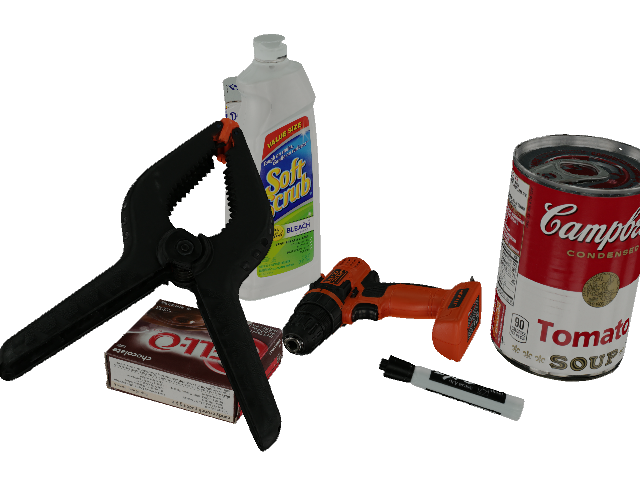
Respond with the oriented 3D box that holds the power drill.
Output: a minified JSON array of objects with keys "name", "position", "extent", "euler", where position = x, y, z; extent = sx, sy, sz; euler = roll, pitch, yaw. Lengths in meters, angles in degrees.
[{"name":"power drill","position":[0.069,0.079,1.148],"extent":[0.188,0.057,0.184],"euler":[9,29,22]}]

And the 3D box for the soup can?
[{"name":"soup can","position":[0.121,0.008,0.517],"extent":[0.068,0.102,0.068],"euler":[2,26,-1]}]

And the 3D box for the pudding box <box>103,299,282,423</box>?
[{"name":"pudding box","position":[-0.097,0.092,0.830],"extent":[0.114,0.039,0.090],"euler":[10,27,18]}]

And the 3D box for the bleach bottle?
[{"name":"bleach bottle","position":[-0.051,-0.072,1.033],"extent":[0.102,0.251,0.068],"euler":[-15,29,-26]}]

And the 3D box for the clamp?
[{"name":"clamp","position":[-0.074,0.020,0.645],"extent":[0.164,0.209,0.036],"euler":[22,-29,3]}]

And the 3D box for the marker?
[{"name":"marker","position":[0.107,0.120,0.877],"extent":[0.121,0.020,0.020],"euler":[18,2,5]}]

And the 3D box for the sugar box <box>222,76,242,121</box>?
[{"name":"sugar box","position":[-0.087,-0.097,1.258],"extent":[0.048,0.176,0.093],"euler":[-8,26,-4]}]
